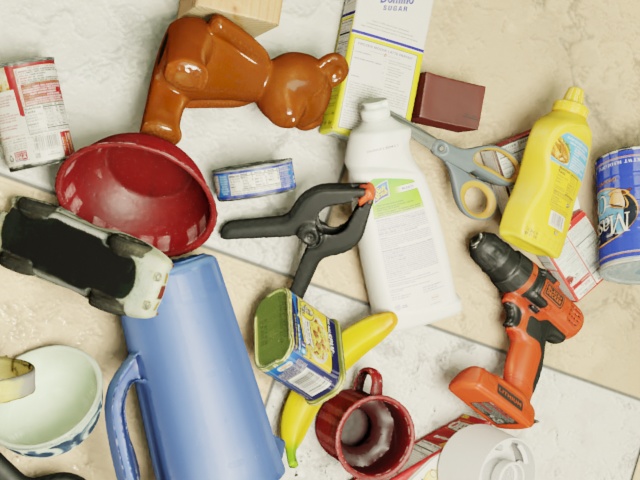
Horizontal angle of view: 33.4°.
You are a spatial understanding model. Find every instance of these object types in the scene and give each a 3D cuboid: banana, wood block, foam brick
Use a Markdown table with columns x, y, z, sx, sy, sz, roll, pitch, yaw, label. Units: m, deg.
| x | y | z | sx | sy | sz | roll | pitch | yaw | label |
| --- | --- | --- | --- | --- | --- | --- | --- | --- | --- |
| 0.011 | 0.152 | 1.159 | 0.198 | 0.070 | 0.037 | -56 | 138 | -3 | banana |
| -0.080 | -0.324 | 1.098 | 0.090 | 0.091 | 0.206 | 9 | 88 | -21 | wood block |
| 0.139 | -0.155 | 1.208 | 0.078 | 0.051 | 0.053 | 11 | 89 | -21 | foam brick |

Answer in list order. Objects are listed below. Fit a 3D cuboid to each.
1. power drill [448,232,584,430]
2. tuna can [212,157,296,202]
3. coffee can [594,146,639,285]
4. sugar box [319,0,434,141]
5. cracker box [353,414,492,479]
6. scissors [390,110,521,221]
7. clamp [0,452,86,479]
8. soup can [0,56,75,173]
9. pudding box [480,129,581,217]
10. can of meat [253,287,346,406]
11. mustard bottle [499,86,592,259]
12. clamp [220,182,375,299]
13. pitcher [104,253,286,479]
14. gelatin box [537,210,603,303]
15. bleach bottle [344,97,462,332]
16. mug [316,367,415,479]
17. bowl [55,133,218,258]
| x | y | z | sx | sy | sz | roll | pitch | yaw | label |
| --- | --- | --- | --- | --- | --- | --- | --- | --- | --- |
| 0.214 | 0.106 | 1.216 | 0.184 | 0.057 | 0.187 | 39 | 62 | -22 | power drill |
| -0.068 | -0.063 | 1.114 | 0.086 | 0.086 | 0.034 | -11 | 97 | -20 | tuna can |
| 0.378 | -0.027 | 1.255 | 0.102 | 0.103 | 0.140 | 9 | 71 | -21 | coffee can |
| 0.063 | -0.194 | 1.181 | 0.093 | 0.048 | 0.176 | 13 | 85 | -23 | sugar box |
| 0.121 | 0.320 | 1.207 | 0.213 | 0.072 | 0.164 | -27 | 101 | -19 | cracker box |
| 0.134 | -0.082 | 1.188 | 0.201 | 0.016 | 0.096 | 13 | 95 | -21 | scissors |
| -0.286 | 0.260 | 1.045 | 0.210 | 0.036 | 0.164 | 3 | 89 | -2 | clamp |
| -0.281 | -0.122 | 1.041 | 0.068 | 0.069 | 0.102 | -14 | 97 | -20 | soup can |
| 0.249 | -0.071 | 1.260 | 0.090 | 0.039 | 0.113 | -22 | 97 | -17 | pudding box |
| -0.023 | 0.110 | 1.120 | 0.058 | 0.102 | 0.083 | -33 | 129 | 26 | can of meat |
| 0.263 | -0.081 | 1.204 | 0.096 | 0.058 | 0.191 | 24 | 82 | -45 | mustard bottle |
| -0.007 | 0.001 | 1.130 | 0.172 | 0.039 | 0.120 | -24 | 115 | 20 | clamp |
| -0.135 | 0.144 | 1.073 | 0.145 | 0.149 | 0.243 | -14 | 94 | 9 | pitcher |
| 0.307 | 0.020 | 1.289 | 0.073 | 0.030 | 0.089 | -39 | 105 | -17 | gelatin box |
| 0.086 | -0.031 | 1.159 | 0.102 | 0.068 | 0.251 | -16 | 108 | -15 | bleach bottle |
| 0.046 | 0.197 | 1.168 | 0.093 | 0.082 | 0.117 | 5 | 90 | -21 | mug |
| -0.177 | -0.054 | 1.060 | 0.162 | 0.162 | 0.055 | 28 | 45 | -19 | bowl |
